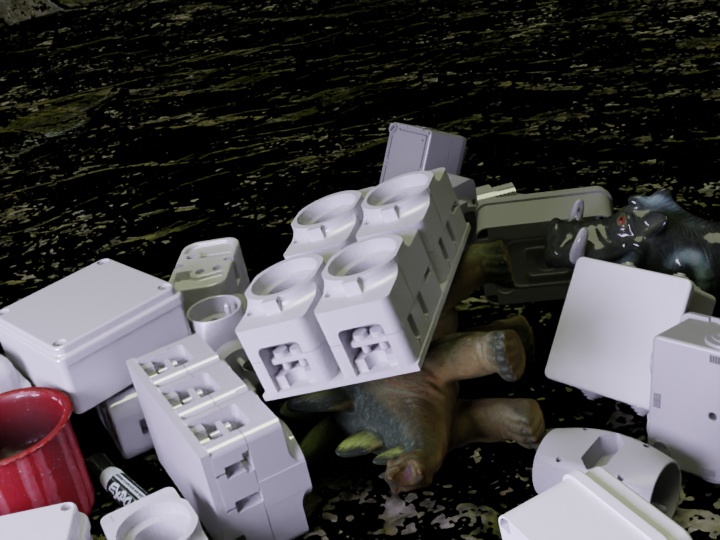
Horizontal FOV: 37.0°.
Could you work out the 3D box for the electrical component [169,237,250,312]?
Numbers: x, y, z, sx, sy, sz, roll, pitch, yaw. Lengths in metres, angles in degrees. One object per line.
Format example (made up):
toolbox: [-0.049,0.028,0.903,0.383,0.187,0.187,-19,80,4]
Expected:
electrical component: [-0.132,0.019,0.957,0.054,0.059,0.095,-8,26,7]

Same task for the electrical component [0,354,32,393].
electrical component: [-0.276,0.108,0.799,0.059,0.095,0.054,-31,32,-34]

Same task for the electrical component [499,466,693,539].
electrical component: [0.118,0.160,0.510,0.057,0.113,0.078,-24,29,-18]

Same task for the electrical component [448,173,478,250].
electrical component: [0.076,-0.035,0.943,0.050,0.089,0.056,-28,31,-30]

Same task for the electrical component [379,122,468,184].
electrical component: [0.063,-0.095,1.081,0.061,0.096,0.062,4,12,-40]

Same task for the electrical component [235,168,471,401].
electrical component: [0.000,0.000,0.716,0.105,0.060,0.186,-14,24,23]

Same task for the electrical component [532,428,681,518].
electrical component: [0.136,0.133,0.634,0.077,0.043,0.079,12,35,39]

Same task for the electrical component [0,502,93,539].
electrical component: [-0.218,0.193,0.649,0.113,0.057,0.078,-12,26,0]

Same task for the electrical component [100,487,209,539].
electrical component: [-0.116,0.175,0.643,0.050,0.055,0.089,-22,28,-20]

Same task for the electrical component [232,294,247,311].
electrical component: [-0.103,0.052,0.888,0.055,0.055,0.047,-6,23,11]

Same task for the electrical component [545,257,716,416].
electrical component: [0.185,0.045,0.734,0.100,0.099,0.048,15,-2,44]

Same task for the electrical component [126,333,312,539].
electrical component: [-0.094,0.114,0.718,0.062,0.089,0.150,-23,28,-21]

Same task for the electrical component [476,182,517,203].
electrical component: [0.118,-0.058,1.024,0.081,0.043,0.043,-15,26,-6]

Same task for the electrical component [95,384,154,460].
electrical component: [-0.171,0.096,0.826,0.059,0.053,0.095,-22,28,-20]

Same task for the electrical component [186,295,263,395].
electrical component: [-0.097,0.069,0.823,0.043,0.077,0.079,-21,28,-19]

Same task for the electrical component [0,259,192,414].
electrical component: [-0.200,0.046,0.808,0.109,0.056,0.109,-31,32,-34]

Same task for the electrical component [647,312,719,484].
electrical component: [0.222,0.081,0.644,0.100,0.099,0.048,14,23,42]

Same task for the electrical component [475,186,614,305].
electrical component: [0.156,-0.021,0.896,0.113,0.078,0.057,-6,30,12]
